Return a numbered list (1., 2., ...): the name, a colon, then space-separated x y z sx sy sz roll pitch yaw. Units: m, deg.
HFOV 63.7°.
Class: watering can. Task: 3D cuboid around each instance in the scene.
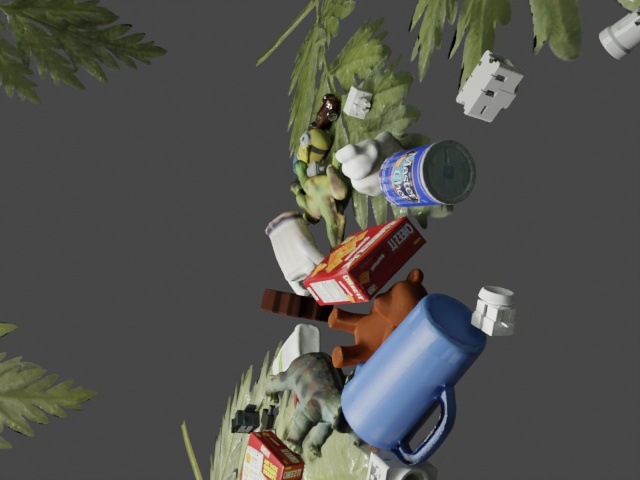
1. watering can: -0.047 0.025 1.302 0.226 0.105 0.342 67 158 12

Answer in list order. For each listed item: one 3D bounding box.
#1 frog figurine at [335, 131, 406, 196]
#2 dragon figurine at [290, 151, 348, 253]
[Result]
1. frog figurine: 0.097 -0.153 1.017 0.134 0.159 0.126 123 151 -44
2. dragon figurine: 0.004 -0.065 1.301 0.400 0.122 0.248 102 160 -54
